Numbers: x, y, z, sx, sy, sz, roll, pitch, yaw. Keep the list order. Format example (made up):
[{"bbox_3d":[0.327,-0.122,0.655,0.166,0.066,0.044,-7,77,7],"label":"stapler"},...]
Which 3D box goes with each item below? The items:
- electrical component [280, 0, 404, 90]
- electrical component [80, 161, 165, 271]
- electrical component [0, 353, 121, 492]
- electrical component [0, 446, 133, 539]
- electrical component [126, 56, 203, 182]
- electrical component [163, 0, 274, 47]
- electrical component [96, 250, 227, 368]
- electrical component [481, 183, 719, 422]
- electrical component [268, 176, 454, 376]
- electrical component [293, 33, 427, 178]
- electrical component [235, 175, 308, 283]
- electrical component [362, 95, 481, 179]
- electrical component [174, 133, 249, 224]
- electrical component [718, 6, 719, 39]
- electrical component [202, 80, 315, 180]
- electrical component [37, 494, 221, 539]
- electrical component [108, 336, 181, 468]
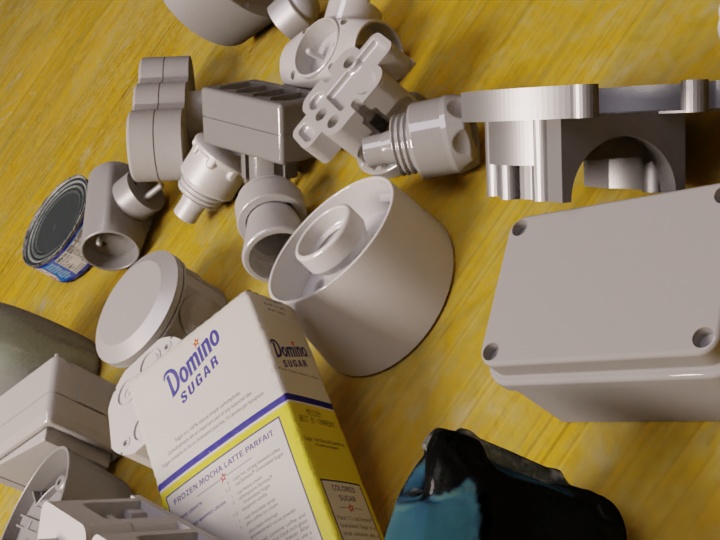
[{"bbox_3d":[-0.008,-0.153,0.706,0.077,0.044,0.079,2,73,49],"label":"electrical component"},{"bbox_3d":[-0.175,-0.050,0.817,0.079,0.044,0.077,-33,42,26],"label":"electrical component"},{"bbox_3d":[-0.208,0.112,0.713,0.096,0.062,0.061,-34,41,26],"label":"electrical component"},{"bbox_3d":[-0.184,0.159,0.647,0.099,0.064,0.099,-28,44,32],"label":"electrical component"},{"bbox_3d":[-0.130,-0.116,0.810,0.074,0.052,0.138,-3,37,-3],"label":"electrical component"},{"bbox_3d":[-0.111,-0.224,0.833,0.060,0.108,0.108,-33,41,36],"label":"electrical component"},{"bbox_3d":[-0.129,0.032,0.696,0.080,0.051,0.080,-28,44,32],"label":"electrical component"},{"bbox_3d":[0.112,0.016,0.434,0.113,0.057,0.078,-9,56,45],"label":"electrical component"},{"bbox_3d":[0.000,0.000,0.587,0.099,0.064,0.099,-35,27,21],"label":"electrical component"},{"bbox_3d":[0.008,-0.090,0.633,0.078,0.057,0.058,-49,37,8],"label":"electrical component"},{"bbox_3d":[-0.053,-0.026,0.662,0.045,0.045,0.055,-39,39,21],"label":"electrical component"},{"bbox_3d":[0.033,-0.071,0.591,0.062,0.043,0.043,-10,52,17],"label":"electrical component"},{"bbox_3d":[-0.107,-0.061,0.751,0.062,0.048,0.048,-54,35,17],"label":"electrical component"},{"bbox_3d":[0.177,-0.112,0.480,0.035,0.035,0.061,-34,39,26],"label":"electrical component"},{"bbox_3d":[-0.059,-0.080,0.703,0.083,0.047,0.075,20,118,43],"label":"electrical component"},{"bbox_3d":[-0.114,0.207,0.481,0.105,0.060,0.186,9,91,51],"label":"electrical component"},{"bbox_3d":[-0.106,0.083,0.631,0.080,0.051,0.080,-28,44,31],"label":"electrical component"}]
